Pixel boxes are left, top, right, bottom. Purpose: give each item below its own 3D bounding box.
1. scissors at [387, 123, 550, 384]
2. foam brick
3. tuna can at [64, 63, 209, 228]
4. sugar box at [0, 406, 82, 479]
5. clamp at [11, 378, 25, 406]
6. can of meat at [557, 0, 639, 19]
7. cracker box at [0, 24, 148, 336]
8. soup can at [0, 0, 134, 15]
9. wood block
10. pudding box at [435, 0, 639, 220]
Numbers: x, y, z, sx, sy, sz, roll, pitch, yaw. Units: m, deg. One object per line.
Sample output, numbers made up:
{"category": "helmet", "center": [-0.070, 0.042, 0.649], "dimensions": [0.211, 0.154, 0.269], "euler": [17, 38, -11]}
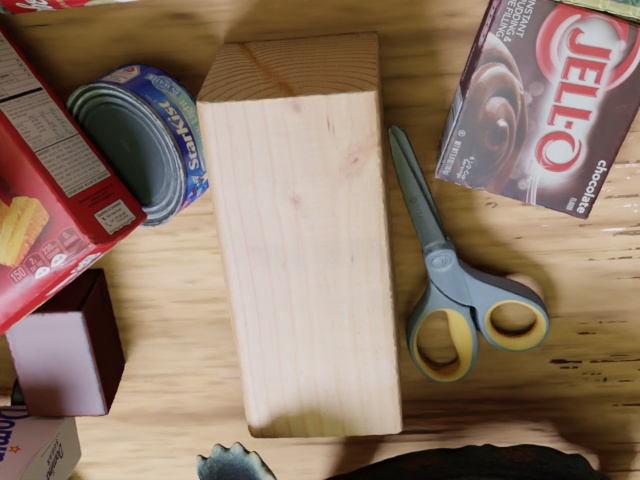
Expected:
{"category": "scissors", "center": [0.088, 0.011, 0.610], "dimensions": [0.096, 0.016, 0.202], "euler": [-6, 132, -1]}
{"category": "foam brick", "center": [-0.157, 0.064, 0.661], "dimensions": [0.051, 0.053, 0.078], "euler": [-4, 117, 6]}
{"category": "tuna can", "center": [-0.098, -0.052, 0.584], "dimensions": [0.086, 0.033, 0.086], "euler": [20, 129, 26]}
{"category": "sugar box", "center": [-0.246, 0.138, 0.655], "dimensions": [0.176, 0.093, 0.048], "euler": [-4, 109, 8]}
{"category": "clamp", "center": [-0.226, 0.173, 0.736], "dimensions": [0.120, 0.039, 0.171], "euler": [-7, 111, 16]}
{"category": "can of meat", "center": [0.153, -0.156, 0.515], "dimensions": [0.102, 0.057, 0.084], "euler": [12, 121, -2]}
{"category": "cracker box", "center": [-0.224, -0.043, 0.569], "dimensions": [0.164, 0.072, 0.213], "euler": [-35, 95, 21]}
{"category": "soup can", "center": [-0.112, -0.152, 0.531], "dimensions": [0.102, 0.068, 0.068], "euler": [-5, 118, 6]}
{"category": "wood block", "center": [-0.005, 0.001, 0.593], "dimensions": [0.090, 0.090, 0.206], "euler": [-3, 119, 6]}
{"category": "pudding box", "center": [0.120, -0.076, 0.570], "dimensions": [0.090, 0.039, 0.114], "euler": [16, 119, -5]}
